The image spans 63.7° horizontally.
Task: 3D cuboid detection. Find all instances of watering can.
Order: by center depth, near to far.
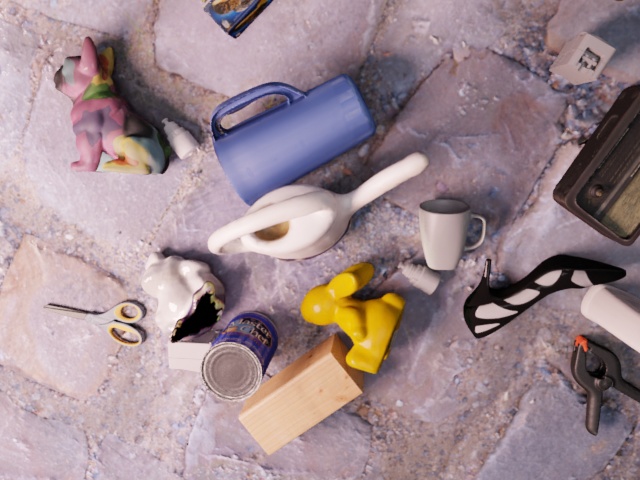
[{"bbox_3d":[0.002,-0.040,0.792,0.347,0.223,0.105,-19,81,9],"label":"watering can"}]

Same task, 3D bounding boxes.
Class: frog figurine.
[{"bbox_3d":[-0.250,0.095,0.914,0.161,0.122,0.136,31,103,36],"label":"frog figurine"}]
